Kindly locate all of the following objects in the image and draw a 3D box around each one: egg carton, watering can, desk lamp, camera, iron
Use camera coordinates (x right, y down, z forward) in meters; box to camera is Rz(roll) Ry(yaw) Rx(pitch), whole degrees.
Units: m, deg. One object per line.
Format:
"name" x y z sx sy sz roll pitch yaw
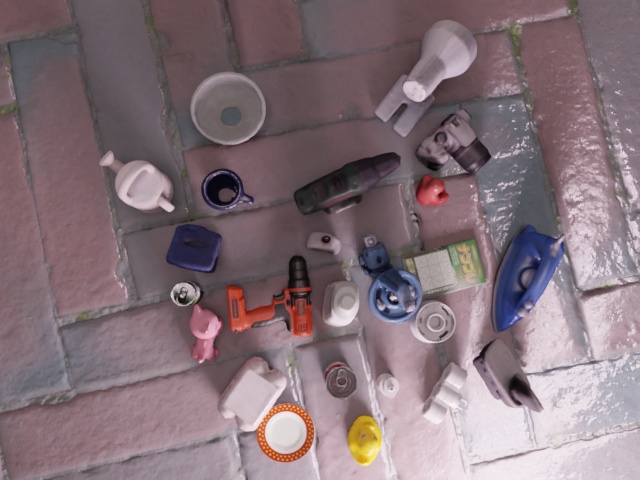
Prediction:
"egg carton" -0.150 0.338 1.261 0.107 0.069 0.150 34 85 0
"watering can" -0.389 -0.121 1.220 0.173 0.194 0.101 16 85 -1
"desk lamp" 0.231 -0.353 1.261 0.118 0.213 0.203 37 85 1
"camera" 0.316 -0.210 1.311 0.143 0.100 0.137 -43 89 -5
"iron" 0.469 0.095 1.276 0.118 0.141 0.258 25 85 -1

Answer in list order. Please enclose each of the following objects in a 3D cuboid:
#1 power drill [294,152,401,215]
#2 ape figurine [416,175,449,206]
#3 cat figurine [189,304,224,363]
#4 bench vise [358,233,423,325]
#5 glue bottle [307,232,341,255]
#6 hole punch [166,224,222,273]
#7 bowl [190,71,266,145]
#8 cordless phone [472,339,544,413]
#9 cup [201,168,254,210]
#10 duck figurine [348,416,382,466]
"power drill" 0.054 -0.116 1.236 0.229 0.208 0.075 -25 87 -4
"ape figurine" 0.258 -0.115 1.305 0.076 0.092 0.078 -24 87 -4
"cat figurine" -0.251 0.204 1.241 0.067 0.117 0.128 7 85 -2
"bench vise" 0.139 0.091 1.219 0.121 0.219 0.207 -42 89 -5
"glue bottle" 0.011 0.004 1.243 0.078 0.173 0.037 14 85 -1
"hole punch" -0.278 0.017 1.267 0.108 0.091 0.101 11 85 -2
"bowl" -0.204 -0.291 1.303 0.167 0.074 0.167 0 86 -3
"cordless phone" 0.417 0.296 1.236 0.094 0.185 0.147 -35 88 -5
"cup" -0.200 -0.102 1.279 0.118 0.095 0.092 20 85 -1
"duck figurine" 0.102 0.447 1.258 0.077 0.086 0.105 6 85 -2
